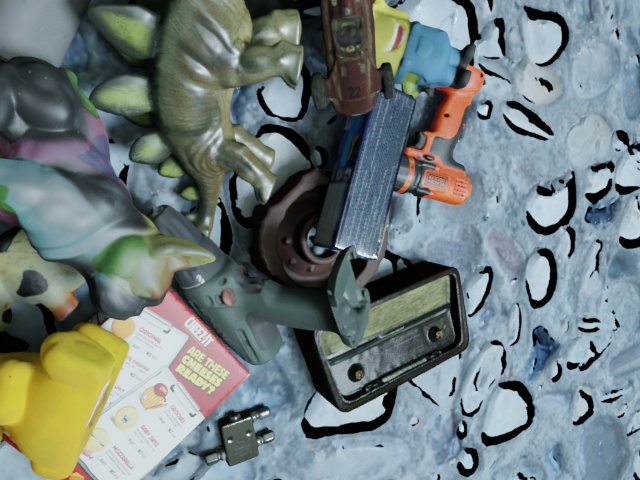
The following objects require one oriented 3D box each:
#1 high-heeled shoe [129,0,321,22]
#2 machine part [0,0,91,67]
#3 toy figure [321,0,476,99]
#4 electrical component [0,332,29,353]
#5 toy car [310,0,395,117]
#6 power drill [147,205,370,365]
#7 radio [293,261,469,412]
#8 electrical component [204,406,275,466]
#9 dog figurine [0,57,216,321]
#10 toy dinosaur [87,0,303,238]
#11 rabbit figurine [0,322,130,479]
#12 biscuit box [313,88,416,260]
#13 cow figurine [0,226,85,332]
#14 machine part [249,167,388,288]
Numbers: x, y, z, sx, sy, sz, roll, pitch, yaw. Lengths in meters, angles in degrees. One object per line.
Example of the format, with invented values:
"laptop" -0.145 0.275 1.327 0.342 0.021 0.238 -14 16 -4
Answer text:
"high-heeled shoe" -0.066 -0.264 0.562 0.249 0.145 0.086 -18 103 -23
"machine part" -0.261 -0.239 0.513 0.079 0.079 0.243 25 85 -26
"toy figure" 0.090 -0.224 0.646 0.180 0.089 0.082 17 60 -5
"electrical component" -0.346 0.150 0.530 0.047 0.075 0.119 37 77 -24
"toy car" 0.027 -0.222 0.540 0.089 0.053 0.201 -4 121 4
"power drill" -0.060 0.051 0.579 0.086 0.207 0.231 -72 149 -47
"radio" 0.089 0.126 0.728 0.230 0.073 0.131 -20 105 -21
"electrical component" -0.104 0.250 0.685 0.094 0.021 0.063 -15 103 -22
"dog figurine" -0.196 -0.037 0.481 0.219 0.108 0.191 24 68 -23
"toy dinosaur" -0.116 -0.187 0.523 0.198 0.105 0.470 6 118 -14
"rabbit figurine" -0.279 0.128 0.474 0.173 0.122 0.162 27 94 -13
"biscuit box" 0.053 -0.081 0.634 0.063 0.059 0.202 18 85 -26
"cow figurine" -0.289 0.018 0.532 0.195 0.086 0.127 -47 111 -16
"machine part" -0.001 -0.002 0.677 0.179 0.056 0.179 -3 96 -26
